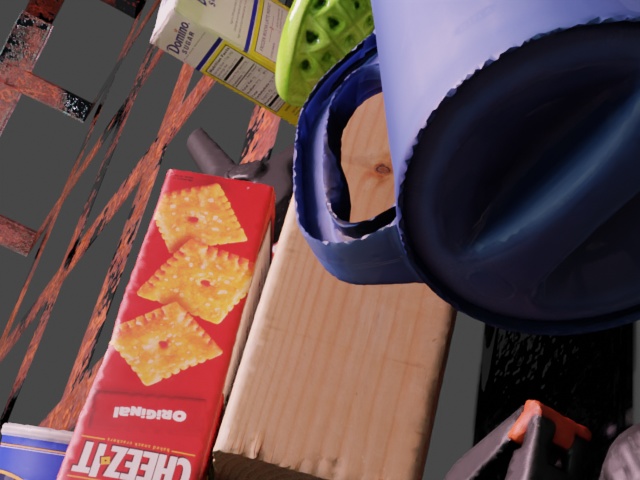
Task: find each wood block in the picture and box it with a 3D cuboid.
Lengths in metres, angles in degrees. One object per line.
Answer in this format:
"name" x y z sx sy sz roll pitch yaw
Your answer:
"wood block" 0.020 0.032 0.528 0.090 0.091 0.206 98 -173 -62

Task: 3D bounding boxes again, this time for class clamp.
"clamp" 0.048 0.142 0.427 0.171 0.039 0.120 -60 22 -8
"clamp" -0.056 -0.037 0.760 0.165 0.036 0.209 -5 33 28

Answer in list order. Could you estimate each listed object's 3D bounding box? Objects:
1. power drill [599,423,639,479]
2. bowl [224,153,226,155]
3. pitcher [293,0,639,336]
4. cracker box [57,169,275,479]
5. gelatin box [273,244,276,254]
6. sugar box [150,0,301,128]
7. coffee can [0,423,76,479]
"power drill" 0.076 0.161 0.291 0.188 0.057 0.184 -56 20 22
"bowl" -0.102 0.003 0.981 0.162 0.055 0.162 -57 16 25
"pitcher" 0.074 -0.081 0.460 0.243 0.149 0.145 -97 25 -53
"cracker box" -0.079 0.093 0.586 0.164 0.072 0.213 97 -176 -47
"gelatin box" -0.005 0.001 0.772 0.089 0.030 0.073 -63 21 1
"sugar box" -0.043 -0.150 0.846 0.048 0.176 0.093 -49 23 37
"coffee can" -0.163 0.194 0.674 0.103 0.102 0.140 159 122 -64
